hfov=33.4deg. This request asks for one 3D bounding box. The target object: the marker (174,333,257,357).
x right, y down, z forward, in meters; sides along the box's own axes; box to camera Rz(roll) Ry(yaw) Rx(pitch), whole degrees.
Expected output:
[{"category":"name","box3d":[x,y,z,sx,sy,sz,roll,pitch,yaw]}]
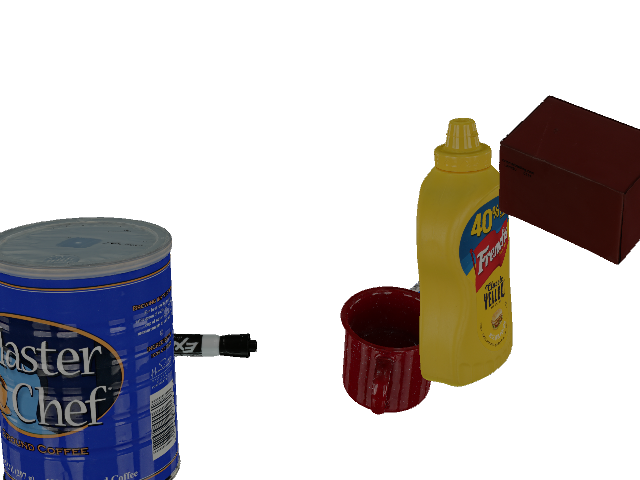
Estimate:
[{"category":"marker","box3d":[-0.110,0.081,0.832,0.121,0.020,0.020,1,0,3]}]

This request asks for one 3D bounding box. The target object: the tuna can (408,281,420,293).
[{"category":"tuna can","box3d":[0.133,0.088,1.247,0.033,0.086,0.086,-37,17,-24]}]

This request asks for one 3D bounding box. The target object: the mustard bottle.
[{"category":"mustard bottle","box3d":[0.107,0.004,0.792,0.058,0.192,0.096,10,24,36]}]

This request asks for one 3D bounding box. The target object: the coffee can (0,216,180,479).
[{"category":"coffee can","box3d":[-0.133,0.066,0.607,0.103,0.140,0.103,0,16,0]}]

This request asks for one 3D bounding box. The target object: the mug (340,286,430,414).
[{"category":"mug","box3d":[0.061,0.108,0.959,0.093,0.081,0.117,7,34,6]}]

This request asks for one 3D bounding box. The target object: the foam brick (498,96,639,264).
[{"category":"foam brick","box3d":[0.143,-0.034,0.581,0.078,0.053,0.051,29,55,32]}]
